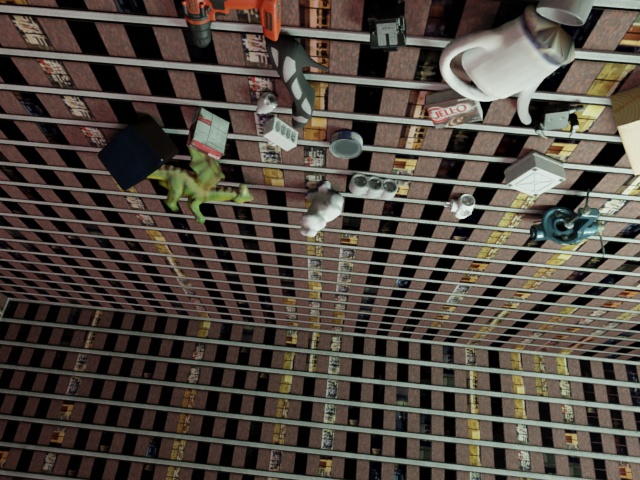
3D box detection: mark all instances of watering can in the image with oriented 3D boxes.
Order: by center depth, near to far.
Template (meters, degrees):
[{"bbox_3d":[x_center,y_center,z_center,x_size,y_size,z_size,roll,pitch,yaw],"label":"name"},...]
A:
[{"bbox_3d":[0.397,-0.337,1.024,0.346,0.106,0.221,14,154,-36],"label":"watering can"}]

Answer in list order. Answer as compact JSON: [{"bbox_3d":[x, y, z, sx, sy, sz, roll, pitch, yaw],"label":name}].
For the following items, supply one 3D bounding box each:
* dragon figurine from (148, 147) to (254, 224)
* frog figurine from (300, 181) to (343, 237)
[{"bbox_3d":[-0.387,-0.196,1.515,0.407,0.125,0.238,29,128,-20],"label":"dragon figurine"},{"bbox_3d":[0.005,-0.078,1.555,0.136,0.163,0.121,-14,148,34],"label":"frog figurine"}]
